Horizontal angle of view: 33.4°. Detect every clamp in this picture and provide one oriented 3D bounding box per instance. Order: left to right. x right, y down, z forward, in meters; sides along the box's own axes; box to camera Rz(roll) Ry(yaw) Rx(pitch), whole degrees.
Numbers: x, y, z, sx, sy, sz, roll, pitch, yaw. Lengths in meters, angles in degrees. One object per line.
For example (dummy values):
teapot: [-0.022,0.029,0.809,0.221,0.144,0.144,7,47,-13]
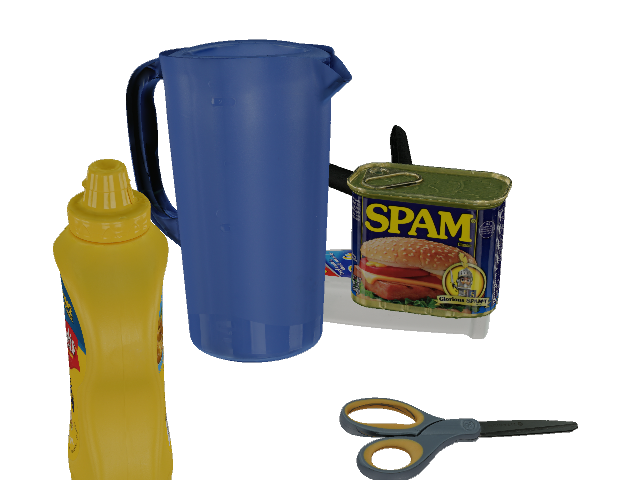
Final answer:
clamp: [0.081,-0.052,1.251,0.164,0.036,0.210,-16,52,-29]

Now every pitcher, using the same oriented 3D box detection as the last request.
pitcher: [-0.064,-0.035,0.839,0.144,0.243,0.149,-7,16,-22]

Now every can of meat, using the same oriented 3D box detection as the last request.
can of meat: [0.069,0.000,0.691,0.102,0.084,0.057,7,23,16]

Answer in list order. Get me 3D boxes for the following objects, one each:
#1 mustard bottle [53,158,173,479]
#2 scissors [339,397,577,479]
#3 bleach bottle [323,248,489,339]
mustard bottle: [-0.109,0.047,0.566,0.058,0.192,0.096,-3,29,-13]
scissors: [0.114,0.169,0.880,0.202,0.016,0.096,8,36,4]
bleach bottle: [0.034,0.047,1.045,0.251,0.068,0.102,1,29,-1]
